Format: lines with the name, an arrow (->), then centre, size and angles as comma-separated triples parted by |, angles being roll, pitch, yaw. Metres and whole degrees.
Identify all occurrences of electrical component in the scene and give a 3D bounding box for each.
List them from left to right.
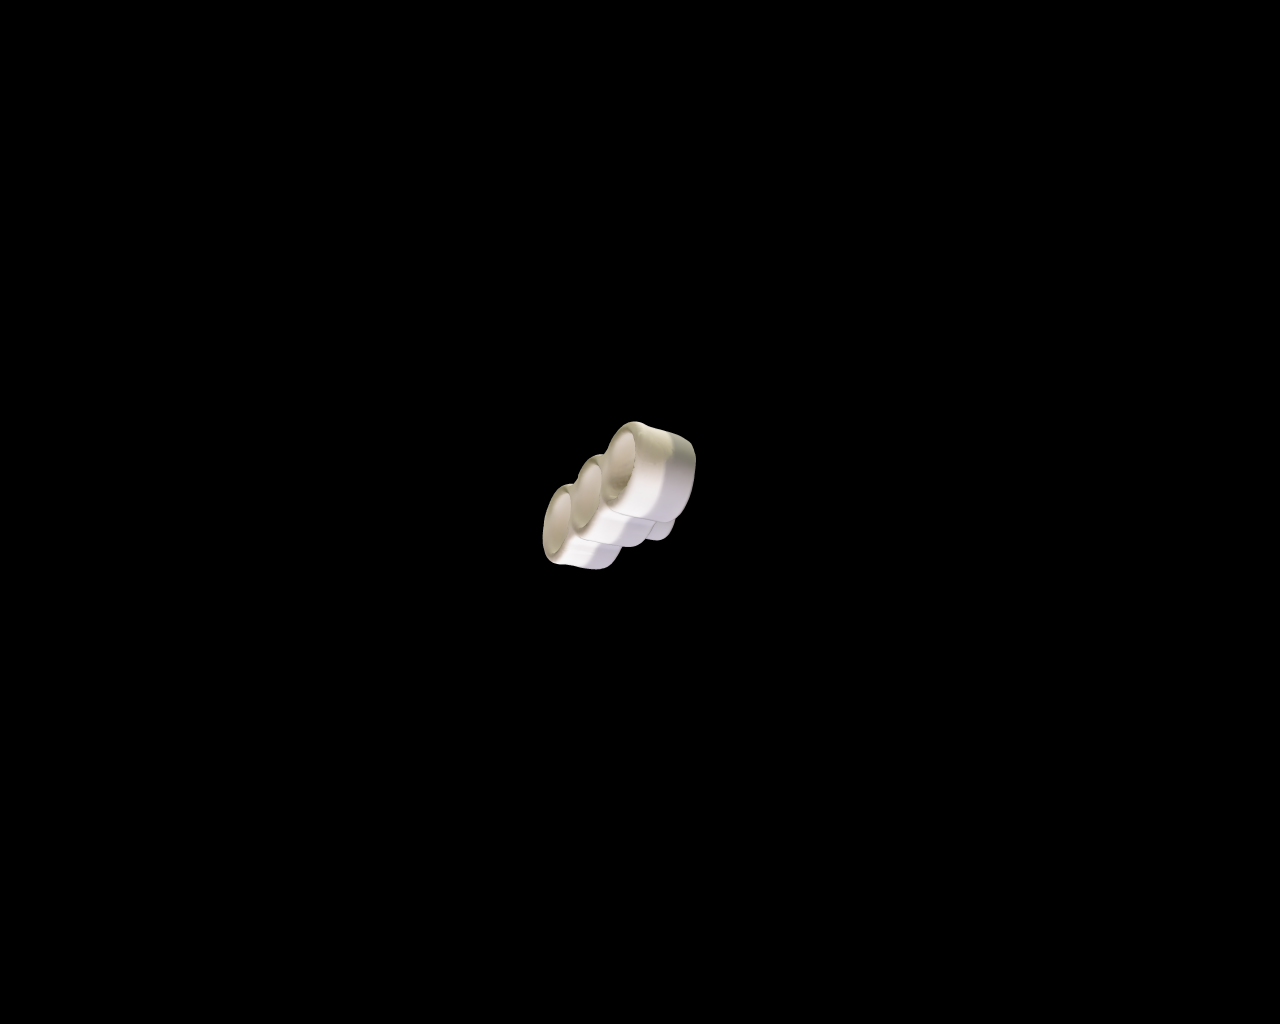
electrical component -> 0.001, -0.003, 0.650 | 0.074, 0.052, 0.138 | 12, -27, -25
